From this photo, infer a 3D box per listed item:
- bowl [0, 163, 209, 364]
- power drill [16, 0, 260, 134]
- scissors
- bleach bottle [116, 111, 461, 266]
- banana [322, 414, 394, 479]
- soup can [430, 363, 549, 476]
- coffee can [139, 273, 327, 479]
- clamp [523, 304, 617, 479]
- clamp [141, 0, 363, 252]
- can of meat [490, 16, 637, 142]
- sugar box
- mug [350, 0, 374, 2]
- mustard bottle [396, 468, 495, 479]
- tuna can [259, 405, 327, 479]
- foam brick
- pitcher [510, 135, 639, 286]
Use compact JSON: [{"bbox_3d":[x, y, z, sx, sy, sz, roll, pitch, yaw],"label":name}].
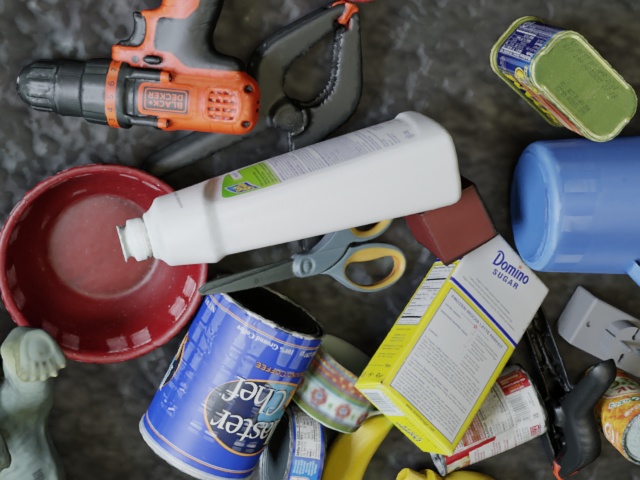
[{"bbox_3d":[-0.170,0.013,0.842,0.162,0.055,0.162,-3,107,-11],"label":"bowl"},{"bbox_3d":[-0.130,-0.174,0.784,0.184,0.057,0.188,6,104,2],"label":"power drill"},{"bbox_3d":[-0.006,0.001,0.854,0.201,0.016,0.096,5,95,-39],"label":"scissors"},{"bbox_3d":[-0.027,-0.032,0.801,0.250,0.103,0.068,-15,109,-11],"label":"bleach bottle"},{"bbox_3d":[0.031,0.232,0.952,0.070,0.037,0.198,17,111,17],"label":"banana"},{"bbox_3d":[0.142,0.158,0.945,0.102,0.068,0.068,-22,110,-5],"label":"soup can"},{"bbox_3d":[-0.071,0.112,0.868,0.102,0.103,0.140,25,100,-18],"label":"coffee can"},{"bbox_3d":[0.213,0.137,0.950,0.039,0.120,0.171,-14,130,-15],"label":"clamp"},{"bbox_3d":[-0.021,-0.091,0.851,0.164,0.036,0.210,33,101,-21],"label":"clamp"},{"bbox_3d":[0.197,-0.129,0.860,0.102,0.084,0.057,39,96,-20],"label":"can of meat"},{"bbox_3d":[0.113,0.080,0.889,0.093,0.048,0.176,46,63,-21],"label":"sugar box"},{"bbox_3d":[0.014,-0.235,0.790,0.117,0.081,0.093,39,96,-20],"label":"mug"},{"bbox_3d":[0.143,0.268,0.983,0.191,0.058,0.096,39,101,-20],"label":"mustard bottle"},{"bbox_3d":[-0.024,0.183,0.908,0.033,0.086,0.086,11,104,-17],"label":"tuna can"},{"bbox_3d":[0.103,-0.022,0.877,0.053,0.078,0.051,-31,110,-4],"label":"foam brick"},{"bbox_3d":[0.290,-0.020,0.884,0.242,0.149,0.145,-1,107,-8],"label":"pitcher"}]
